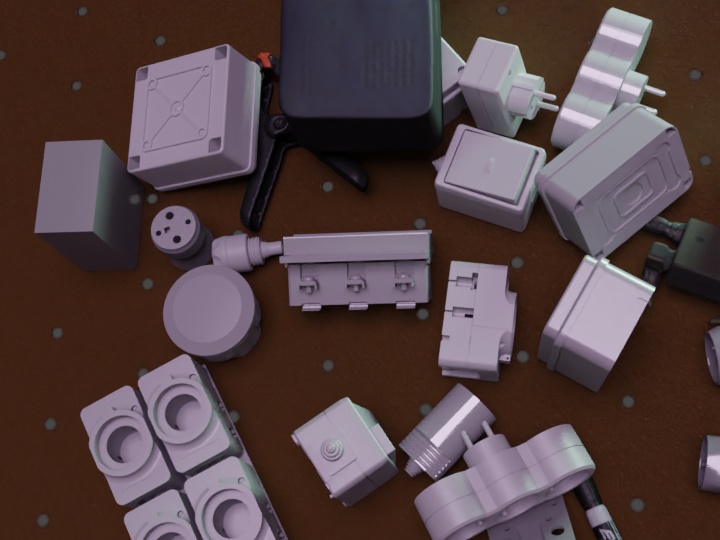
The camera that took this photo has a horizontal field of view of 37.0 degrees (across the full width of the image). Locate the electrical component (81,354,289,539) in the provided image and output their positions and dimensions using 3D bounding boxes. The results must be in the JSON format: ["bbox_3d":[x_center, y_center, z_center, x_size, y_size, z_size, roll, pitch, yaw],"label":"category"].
[{"bbox_3d":[-0.144,0.176,0.886,0.105,0.060,0.186,-29,70,-1],"label":"electrical component"}]

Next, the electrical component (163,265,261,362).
[{"bbox_3d":[-0.126,0.040,0.932,0.080,0.051,0.080,-3,72,8],"label":"electrical component"}]

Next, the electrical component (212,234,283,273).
[{"bbox_3d":[-0.099,-0.016,0.954,0.061,0.035,0.035,-8,71,4],"label":"electrical component"}]

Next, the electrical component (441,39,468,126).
[{"bbox_3d":[0.042,-0.181,0.973,0.078,0.057,0.113,-37,71,-4],"label":"electrical component"}]

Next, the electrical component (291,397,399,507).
[{"bbox_3d":[-0.008,0.143,0.856,0.061,0.096,0.061,-34,71,-3],"label":"electrical component"}]

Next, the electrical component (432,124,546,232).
[{"bbox_3d":[0.107,-0.082,0.928,0.096,0.061,0.061,19,76,14],"label":"electrical component"}]

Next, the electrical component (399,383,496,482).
[{"bbox_3d":[0.067,0.136,0.874,0.081,0.043,0.043,-45,71,-6],"label":"electrical component"}]

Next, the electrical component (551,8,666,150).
[{"bbox_3d":[0.227,-0.157,0.937,0.074,0.052,0.138,23,77,15],"label":"electrical component"}]

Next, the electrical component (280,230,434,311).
[{"bbox_3d":[0.000,0.000,0.917,0.121,0.079,0.063,-2,94,9],"label":"electrical component"}]

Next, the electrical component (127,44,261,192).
[{"bbox_3d":[-0.149,-0.136,0.973,0.109,0.056,0.108,-8,70,27],"label":"electrical component"}]

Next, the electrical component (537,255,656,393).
[{"bbox_3d":[0.183,0.043,0.848,0.057,0.113,0.078,29,79,14],"label":"electrical component"}]

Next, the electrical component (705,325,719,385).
[{"bbox_3d":[0.319,0.075,0.842,0.077,0.043,0.079,-9,35,6],"label":"electrical component"}]

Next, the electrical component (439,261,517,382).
[{"bbox_3d":[0.100,0.043,0.895,0.056,0.050,0.089,5,73,11],"label":"electrical component"}]

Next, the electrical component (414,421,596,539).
[{"bbox_3d":[0.105,0.152,0.836,0.138,0.052,0.073,-23,62,-9],"label":"electrical component"}]

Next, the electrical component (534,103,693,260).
[{"bbox_3d":[0.210,-0.075,0.895,0.113,0.078,0.057,-39,42,-4],"label":"electrical component"}]

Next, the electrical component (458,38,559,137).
[{"bbox_3d":[0.135,-0.152,0.929,0.076,0.083,0.047,19,77,24],"label":"electrical component"}]

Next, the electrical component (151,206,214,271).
[{"bbox_3d":[-0.158,-0.028,0.957,0.045,0.055,0.045,-3,72,8],"label":"electrical component"}]

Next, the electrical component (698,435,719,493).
[{"bbox_3d":[0.307,0.137,0.834,0.077,0.044,0.079,8,73,11],"label":"electrical component"}]
